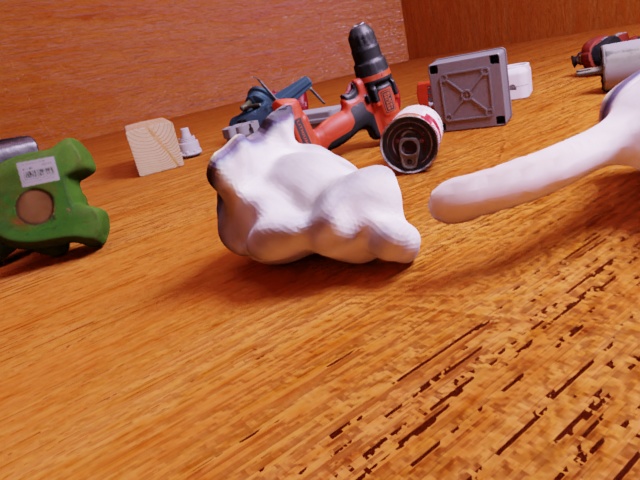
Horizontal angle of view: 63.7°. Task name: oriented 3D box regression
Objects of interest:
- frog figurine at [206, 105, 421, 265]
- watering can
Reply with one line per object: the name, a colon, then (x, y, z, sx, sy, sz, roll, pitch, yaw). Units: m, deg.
frog figurine: (0.001, -0.020, 0.402, 0.160, 0.121, 0.139, 33, 25, 13)
watering can: (0.252, -0.075, 0.353, 0.347, 0.102, 0.228, -6, 19, 16)
